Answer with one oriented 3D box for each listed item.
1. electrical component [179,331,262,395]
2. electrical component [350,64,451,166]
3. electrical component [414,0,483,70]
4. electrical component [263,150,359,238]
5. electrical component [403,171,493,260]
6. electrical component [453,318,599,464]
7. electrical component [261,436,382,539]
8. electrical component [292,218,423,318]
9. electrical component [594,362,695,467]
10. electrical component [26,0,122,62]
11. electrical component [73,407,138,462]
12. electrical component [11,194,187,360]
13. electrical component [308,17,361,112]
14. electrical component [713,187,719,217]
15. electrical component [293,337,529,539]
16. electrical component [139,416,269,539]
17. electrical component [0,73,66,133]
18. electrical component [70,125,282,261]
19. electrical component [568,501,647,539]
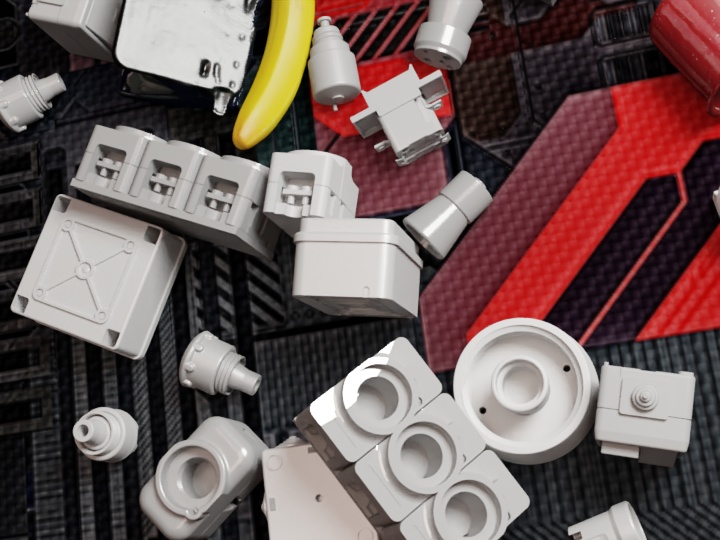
[{"bbox_3d":[-0.110,0.080,0.858,0.062,0.048,0.048,22,83,11],"label":"electrical component"},{"bbox_3d":[0.038,-0.123,0.869,0.081,0.042,0.063,-28,75,7],"label":"electrical component"},{"bbox_3d":[0.071,-0.197,0.877,0.045,0.045,0.055,15,82,17],"label":"electrical component"},{"bbox_3d":[-0.037,-0.059,0.847,0.050,0.089,0.055,5,78,15],"label":"electrical component"},{"bbox_3d":[0.072,-0.046,0.844,0.065,0.044,0.044,-44,71,-4],"label":"electrical component"},{"bbox_3d":[0.120,0.087,0.789,0.108,0.060,0.108,-3,76,13],"label":"electrical component"},{"bbox_3d":[-0.025,0.173,0.812,0.100,0.048,0.099,-10,74,11],"label":"electrical component"},{"bbox_3d":[0.000,0.000,0.812,0.078,0.113,0.057,2,80,14],"label":"electrical component"},{"bbox_3d":[0.197,0.102,0.747,0.062,0.096,0.061,6,79,15],"label":"electrical component"},{"bbox_3d":[-0.239,-0.229,0.935,0.061,0.096,0.061,14,81,15],"label":"electrical component"},{"bbox_3d":[-0.207,0.131,0.860,0.043,0.062,0.043,-3,76,13],"label":"electrical component"},{"bbox_3d":[-0.216,0.006,0.895,0.109,0.056,0.108,18,82,17],"label":"electrical component"},{"bbox_3d":[-0.024,-0.174,0.897,0.040,0.040,0.078,-13,74,11],"label":"electrical component"},{"bbox_3d":[0.284,-0.047,0.782,0.048,0.055,0.066,-18,73,9],"label":"electrical component"},{"bbox_3d":[0.037,0.135,0.763,0.089,0.061,0.150,-36,85,-23],"label":"electrical component"},{"bbox_3d":[-0.120,0.162,0.833,0.054,0.059,0.095,43,90,19],"label":"electrical component"},{"bbox_3d":[-0.294,-0.155,0.960,0.062,0.048,0.048,-26,72,0],"label":"electrical component"},{"bbox_3d":[-0.141,-0.066,0.876,0.150,0.089,0.061,17,82,17],"label":"electrical component"},{"bbox_3d":[0.176,0.190,0.763,0.046,0.040,0.040,-25,72,14],"label":"electrical component"}]
